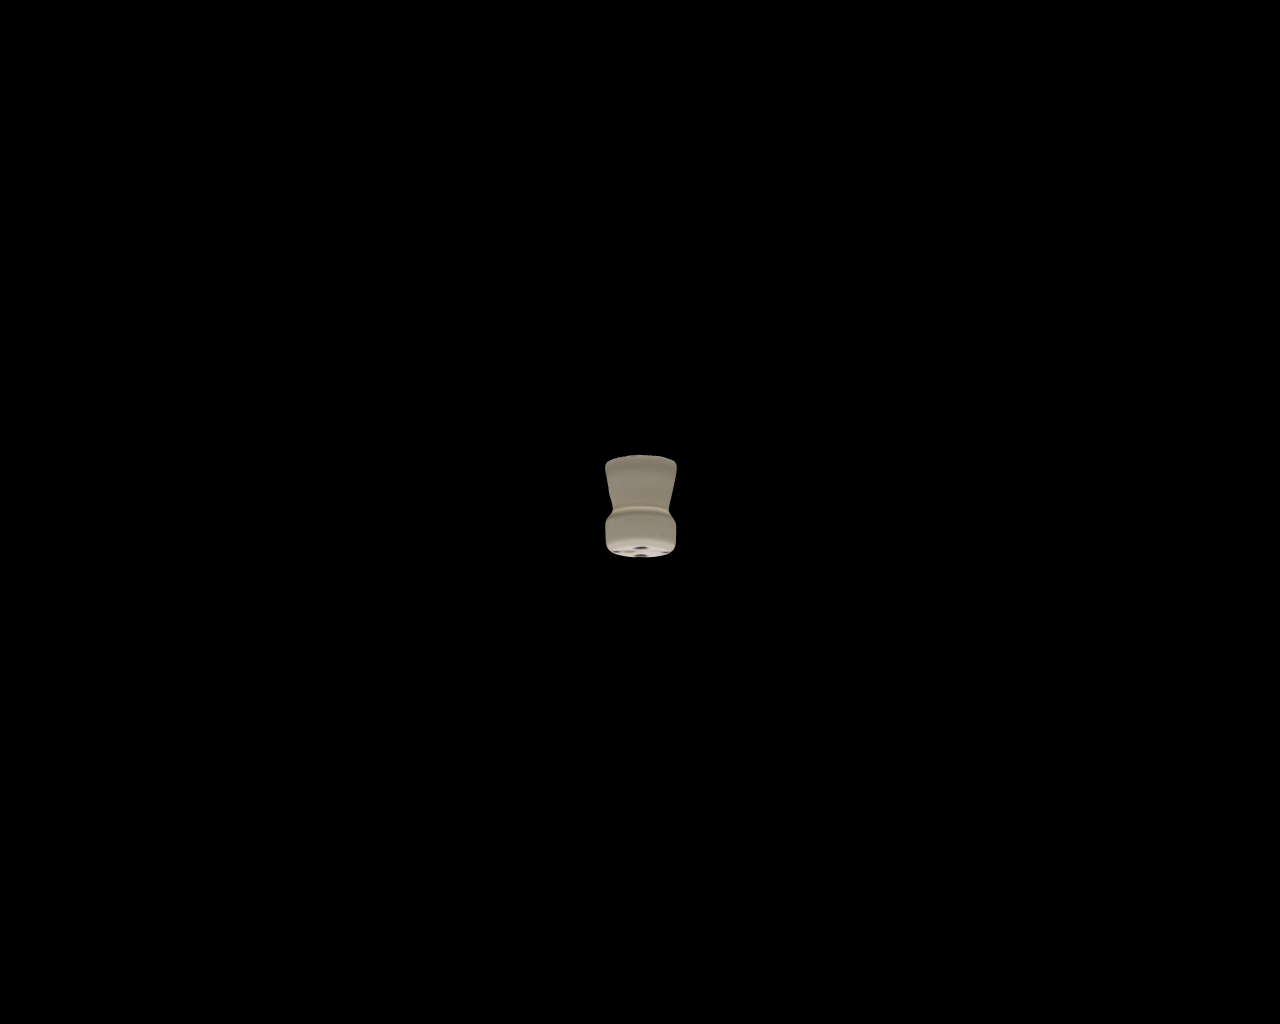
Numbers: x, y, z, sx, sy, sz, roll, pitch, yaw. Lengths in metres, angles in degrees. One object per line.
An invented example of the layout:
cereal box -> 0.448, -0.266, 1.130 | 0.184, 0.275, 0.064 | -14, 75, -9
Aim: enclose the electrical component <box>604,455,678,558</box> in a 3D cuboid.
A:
electrical component -> 0.001, -0.003, 0.650 | 0.045, 0.055, 0.045 | 0, -13, 0
